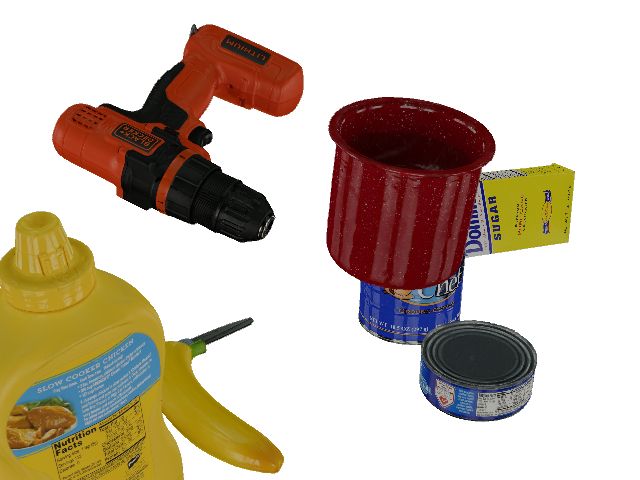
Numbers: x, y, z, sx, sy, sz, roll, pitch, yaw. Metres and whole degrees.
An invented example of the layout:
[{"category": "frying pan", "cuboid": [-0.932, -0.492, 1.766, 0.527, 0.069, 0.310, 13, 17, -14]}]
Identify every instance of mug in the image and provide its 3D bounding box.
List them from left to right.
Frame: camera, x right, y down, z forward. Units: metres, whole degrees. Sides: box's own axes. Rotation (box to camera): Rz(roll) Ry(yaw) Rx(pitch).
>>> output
[{"category": "mug", "cuboid": [0.053, -0.031, 0.619, 0.093, 0.081, 0.117, 23, 36, 25]}]

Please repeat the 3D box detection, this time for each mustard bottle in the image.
[{"category": "mustard bottle", "cuboid": [-0.117, 0.070, 0.499, 0.096, 0.192, 0.058, -26, 43, -31]}]

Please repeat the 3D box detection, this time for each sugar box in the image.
[{"category": "sugar box", "cuboid": [0.214, -0.034, 1.256, 0.176, 0.093, 0.048, -9, 20, -26]}]

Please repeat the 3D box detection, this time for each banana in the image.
[{"category": "banana", "cuboid": [-0.095, 0.124, 0.844, 0.069, 0.037, 0.198, -9, 28, -22]}]

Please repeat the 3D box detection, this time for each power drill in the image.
[{"category": "power drill", "cuboid": [-0.087, -0.089, 0.842, 0.184, 0.057, 0.187, 27, 45, 11]}]

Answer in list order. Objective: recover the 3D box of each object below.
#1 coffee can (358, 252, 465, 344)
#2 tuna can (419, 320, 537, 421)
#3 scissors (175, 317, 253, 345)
[{"category": "coffee can", "cuboid": [0.090, 0.016, 1.038, 0.103, 0.140, 0.103, 1, 25, -1]}, {"category": "tuna can", "cuboid": [0.117, 0.097, 0.797, 0.086, 0.034, 0.086, 1, 29, -1]}, {"category": "scissors", "cuboid": [-0.141, 0.123, 1.110, 0.201, 0.016, 0.096, -11, 30, -27]}]
